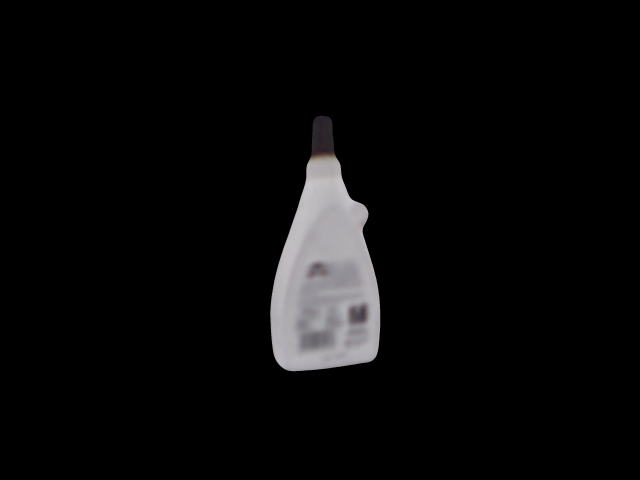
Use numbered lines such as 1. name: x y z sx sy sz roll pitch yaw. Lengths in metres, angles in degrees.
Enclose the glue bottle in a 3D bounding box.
1. glue bottle: 0.004 0.001 0.400 0.078 0.173 0.037 -3 7 -19
